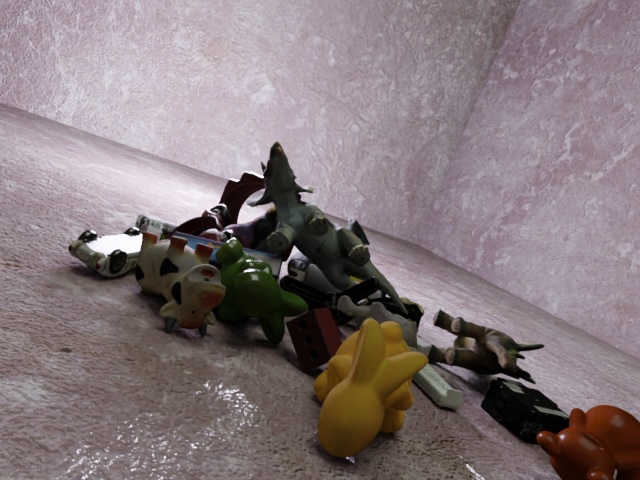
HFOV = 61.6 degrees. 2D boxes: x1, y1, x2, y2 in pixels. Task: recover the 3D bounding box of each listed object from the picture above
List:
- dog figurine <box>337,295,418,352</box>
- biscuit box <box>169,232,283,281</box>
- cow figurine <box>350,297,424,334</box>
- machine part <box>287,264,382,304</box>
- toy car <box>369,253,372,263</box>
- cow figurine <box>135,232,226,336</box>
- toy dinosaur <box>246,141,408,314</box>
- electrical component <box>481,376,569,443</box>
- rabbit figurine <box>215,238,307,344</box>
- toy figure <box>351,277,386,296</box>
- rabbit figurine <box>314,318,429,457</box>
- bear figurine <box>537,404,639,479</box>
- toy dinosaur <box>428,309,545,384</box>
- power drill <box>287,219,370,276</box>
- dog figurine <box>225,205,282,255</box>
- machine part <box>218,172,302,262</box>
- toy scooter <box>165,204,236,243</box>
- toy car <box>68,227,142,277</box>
[{"bbox_3d":[0.127,0.167,0.884,0.190,0.121,0.173,17,11,-44],"label":"dog figurine"},{"bbox_3d":[-0.171,0.047,0.939,0.203,0.062,0.059,13,34,-3],"label":"biscuit box"},{"bbox_3d":[0.122,0.148,1.085,0.167,0.098,0.068,21,14,-9],"label":"cow figurine"},{"bbox_3d":[0.042,0.116,1.156,0.243,0.079,0.079,23,8,-2],"label":"machine part"},{"bbox_3d":[0.070,0.079,1.403,0.103,0.109,0.162,-2,7,-20],"label":"toy car"},{"bbox_3d":[-0.204,0.061,0.774,0.085,0.127,0.195,16,-4,-42],"label":"cow figurine"},{"bbox_3d":[0.005,-0.003,1.037,0.404,0.131,0.192,45,13,-25],"label":"toy dinosaur"},{"bbox_3d":[0.345,0.286,0.907,0.115,0.058,0.134,20,7,-23],"label":"electrical component"},{"bbox_3d":[-0.105,0.088,0.812,0.159,0.121,0.170,42,-13,-14],"label":"rabbit figurine"},{"bbox_3d":[0.082,0.113,1.268,0.180,0.082,0.089,24,30,-33],"label":"toy figure"},{"bbox_3d":[0.058,0.176,0.622,0.122,0.162,0.173,36,28,10],"label":"rabbit figurine"},{"bbox_3d":[0.378,0.308,0.745,0.196,0.131,0.120,-11,28,-42],"label":"bear figurine"},{"bbox_3d":[0.315,0.217,1.062,0.199,0.105,0.471,18,-3,2],"label":"toy dinosaur"},{"bbox_3d":[0.016,0.032,1.305,0.086,0.207,0.232,55,-1,-2],"label":"power drill"},{"bbox_3d":[-0.126,-0.026,1.141,0.191,0.219,0.108,22,4,-6],"label":"dog figurine"},{"bbox_3d":[-0.146,-0.046,1.276,0.202,0.201,0.087,25,6,22],"label":"machine part"},{"bbox_3d":[-0.230,0.003,1.042,0.135,0.075,0.184,-19,39,-8],"label":"toy scooter"},{"bbox_3d":[-0.324,0.021,0.879,0.074,0.056,0.201,30,10,11],"label":"toy car"}]
